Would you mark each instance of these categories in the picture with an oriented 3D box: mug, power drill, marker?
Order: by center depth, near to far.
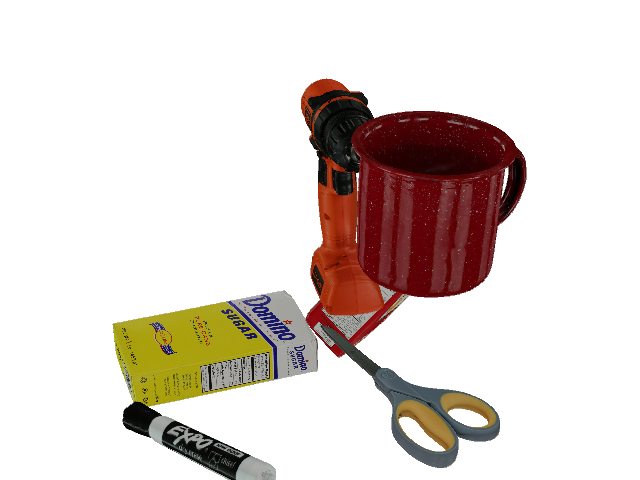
[{"bbox_3d":[0.073,-0.023,0.627,0.117,0.081,0.093,-17,35,-30],"label":"mug"},{"bbox_3d":[-0.077,0.123,0.645,0.121,0.020,0.020,16,10,38],"label":"marker"},{"bbox_3d":[0.022,-0.035,0.915,0.057,0.188,0.184,-4,21,-6],"label":"power drill"}]

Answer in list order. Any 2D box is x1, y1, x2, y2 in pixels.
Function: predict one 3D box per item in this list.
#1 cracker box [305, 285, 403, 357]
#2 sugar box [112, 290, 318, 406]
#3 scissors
[{"bbox_3d":[0.094,0.026,1.269,0.214,0.072,0.163,-49,-9,34],"label":"cracker box"},{"bbox_3d":[-0.099,0.100,1.005,0.176,0.048,0.093,-13,33,-16],"label":"sugar box"},{"bbox_3d":[0.076,0.118,0.885,0.096,0.016,0.202,-5,29,-17],"label":"scissors"}]
